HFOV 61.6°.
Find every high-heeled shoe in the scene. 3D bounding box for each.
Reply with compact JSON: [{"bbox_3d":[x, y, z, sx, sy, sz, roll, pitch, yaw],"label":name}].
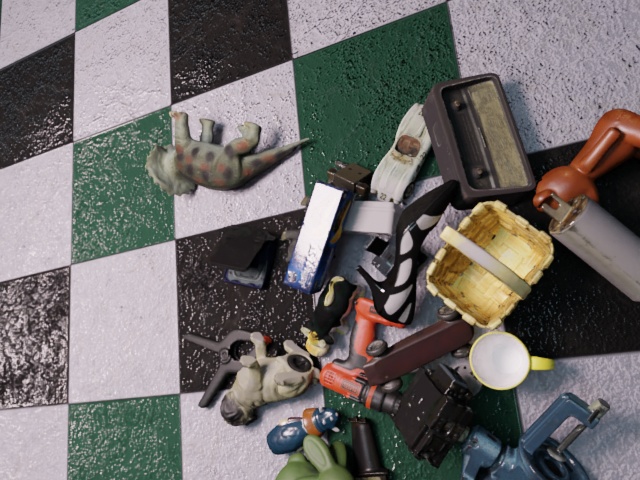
[{"bbox_3d":[0.174,0.028,0.897,0.145,0.086,0.248,43,100,-14],"label":"high-heeled shoe"}]

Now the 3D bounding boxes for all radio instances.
[{"bbox_3d":[0.269,-0.169,0.933,0.131,0.073,0.229,-10,72,-8],"label":"radio"}]

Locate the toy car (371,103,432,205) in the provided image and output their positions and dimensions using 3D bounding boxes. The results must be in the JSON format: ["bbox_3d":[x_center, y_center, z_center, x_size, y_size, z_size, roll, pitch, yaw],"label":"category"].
[{"bbox_3d":[0.165,-0.161,1.022,0.074,0.056,0.201,29,93,28],"label":"toy car"}]

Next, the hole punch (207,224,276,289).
[{"bbox_3d":[-0.158,0.037,1.139,0.142,0.092,0.116,8,54,31],"label":"hole punch"}]

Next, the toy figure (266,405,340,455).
[{"bbox_3d":[-0.029,0.353,1.015,0.154,0.064,0.058,-31,30,13],"label":"toy figure"}]

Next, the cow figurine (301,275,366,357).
[{"bbox_3d":[0.017,0.146,1.012,0.068,0.098,0.167,27,92,22],"label":"cow figurine"}]

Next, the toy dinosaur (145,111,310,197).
[{"bbox_3d":[-0.229,-0.174,1.196,0.405,0.131,0.192,14,99,24],"label":"toy dinosaur"}]

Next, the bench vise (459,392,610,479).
[{"bbox_3d":[0.323,0.306,0.800,0.224,0.129,0.240,39,117,20],"label":"bench vise"}]

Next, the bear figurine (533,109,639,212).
[{"bbox_3d":[0.437,-0.102,0.839,0.132,0.120,0.196,41,100,23],"label":"bear figurine"}]

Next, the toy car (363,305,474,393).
[{"bbox_3d":[0.167,0.183,0.912,0.202,0.053,0.089,-25,107,-4],"label":"toy car"}]

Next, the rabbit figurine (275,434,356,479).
[{"bbox_3d":[0.009,0.431,0.941,0.170,0.121,0.159,-26,48,43],"label":"rabbit figurine"}]

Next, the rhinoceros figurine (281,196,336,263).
[{"bbox_3d":[-0.012,0.004,1.071,0.112,0.073,0.190,25,94,25],"label":"rhinoceros figurine"}]

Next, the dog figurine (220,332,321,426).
[{"bbox_3d":[-0.100,0.299,1.056,0.172,0.121,0.190,23,118,10],"label":"dog figurine"}]

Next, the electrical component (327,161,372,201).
[{"bbox_3d":[0.057,-0.114,1.066,0.102,0.078,0.045,25,133,24],"label":"electrical component"}]

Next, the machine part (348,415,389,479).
[{"bbox_3d":[0.082,0.386,0.965,0.084,0.039,0.139,-22,72,30],"label":"machine part"}]

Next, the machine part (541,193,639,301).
[{"bbox_3d":[0.433,0.012,0.801,0.243,0.079,0.079,37,98,-2],"label":"machine part"}]

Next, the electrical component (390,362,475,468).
[{"bbox_3d":[0.179,0.265,0.846,0.134,0.058,0.115,-60,18,5],"label":"electrical component"}]

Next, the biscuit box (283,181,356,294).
[{"bbox_3d":[-0.002,-0.003,0.987,0.063,0.059,0.202,21,97,23],"label":"biscuit box"}]

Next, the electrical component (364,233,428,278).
[{"bbox_3d":[0.133,0.029,0.963,0.075,0.119,0.048,-52,49,6],"label":"electrical component"}]
